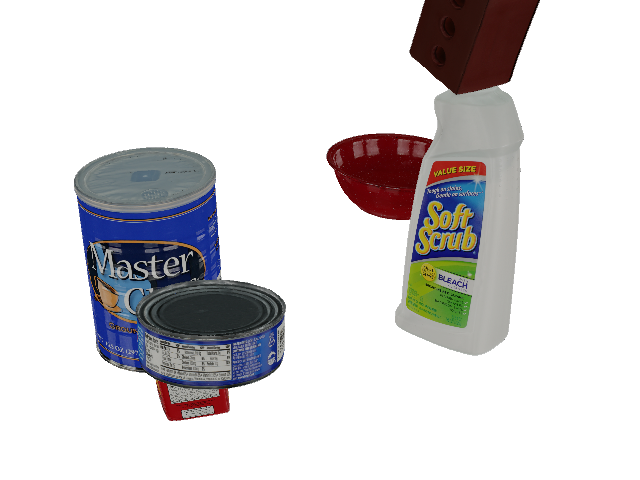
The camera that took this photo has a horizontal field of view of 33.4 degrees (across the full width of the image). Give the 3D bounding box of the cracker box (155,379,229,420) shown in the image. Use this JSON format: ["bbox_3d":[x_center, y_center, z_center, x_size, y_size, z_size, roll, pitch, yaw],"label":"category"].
[{"bbox_3d":[-0.142,0.048,1.040,0.072,0.164,0.214,-10,-43,-7],"label":"cracker box"}]

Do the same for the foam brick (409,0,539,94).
[{"bbox_3d":[0.100,-0.142,0.688,0.051,0.078,0.053,-20,52,-32],"label":"foam brick"}]

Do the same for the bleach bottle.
[{"bbox_3d":[0.117,-0.032,0.896,0.103,0.251,0.067,20,33,36],"label":"bleach bottle"}]

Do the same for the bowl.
[{"bbox_3d":[0.085,-0.066,1.189,0.162,0.055,0.162,3,26,-2],"label":"bowl"}]

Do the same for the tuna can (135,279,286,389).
[{"bbox_3d":[-0.063,0.053,0.615,0.086,0.034,0.086,1,19,0],"label":"tuna can"}]

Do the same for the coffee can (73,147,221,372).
[{"bbox_3d":[-0.126,0.013,0.806,0.103,0.140,0.103,-1,28,0],"label":"coffee can"}]
